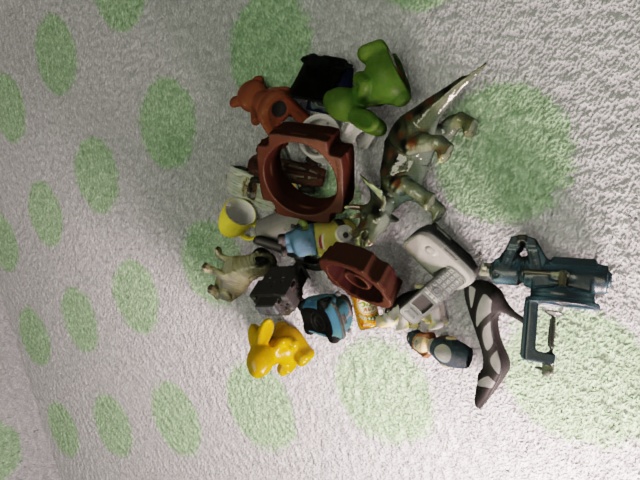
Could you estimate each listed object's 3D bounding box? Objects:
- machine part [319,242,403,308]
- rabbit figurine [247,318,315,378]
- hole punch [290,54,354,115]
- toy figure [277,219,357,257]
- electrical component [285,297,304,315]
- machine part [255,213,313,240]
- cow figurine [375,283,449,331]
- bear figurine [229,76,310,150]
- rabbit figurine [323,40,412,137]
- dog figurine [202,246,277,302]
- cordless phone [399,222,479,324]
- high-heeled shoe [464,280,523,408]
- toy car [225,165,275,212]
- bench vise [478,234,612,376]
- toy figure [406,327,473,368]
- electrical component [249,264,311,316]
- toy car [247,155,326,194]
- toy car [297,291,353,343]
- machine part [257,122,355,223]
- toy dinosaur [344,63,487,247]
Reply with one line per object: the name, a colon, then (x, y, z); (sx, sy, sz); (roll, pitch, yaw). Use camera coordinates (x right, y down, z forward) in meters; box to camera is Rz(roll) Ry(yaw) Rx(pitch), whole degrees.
machine part: (0.084, 0.072, 1.126); (0.179, 0.056, 0.179); (27, 159, 11)
rabbit figurine: (-0.119, 0.279, 1.365); (0.122, 0.173, 0.162); (-23, 90, 43)
hole punch: (0.012, -0.338, 1.185); (0.142, 0.092, 0.115); (21, 82, 35)
toy figure: (-0.003, -0.007, 1.219); (0.180, 0.089, 0.082); (-7, 134, 4)
electrical component: (-0.086, 0.160, 1.363); (0.045, 0.102, 0.078); (45, 100, 16)
machine part: (-0.078, -0.040, 1.317); (0.243, 0.079, 0.079); (-19, 89, 39)
cow figurine: (0.189, 0.146, 1.160); (0.167, 0.068, 0.098); (-9, 89, 36)
bear figurine: (-0.127, -0.311, 1.284); (0.131, 0.120, 0.196); (50, 171, -34)
rabbit figurine: (0.093, -0.285, 1.079); (0.170, 0.121, 0.159); (-25, 81, 24)
dog figurine: (-0.198, 0.102, 1.442); (0.191, 0.121, 0.172); (4, 137, 20)
cordless phone: (0.205, 0.069, 1.071); (0.146, 0.089, 0.184); (42, 108, -2)
high-heeled shoe: (0.313, 0.206, 1.071); (0.145, 0.086, 0.248); (30, 111, 29)
toy car: (-0.173, -0.133, 1.383); (0.202, 0.056, 0.073); (26, 115, 30)
bench vise: (0.387, 0.114, 0.950); (0.224, 0.128, 0.240); (6, 82, 15)
toy figure: (0.247, 0.227, 1.144); (0.155, 0.057, 0.064); (14, 70, 36)
electrical component: (-0.099, 0.122, 1.292); (0.115, 0.134, 0.058); (-8, 128, 33)
toy car: (-0.083, -0.166, 1.280); (0.202, 0.053, 0.089); (14, 90, 23)
toy car: (0.024, 0.173, 1.271); (0.162, 0.103, 0.109); (-5, 105, 54)
machine part: (-0.028, -0.147, 1.160); (0.201, 0.087, 0.201); (11, 124, 20)
toy dinosaur: (0.181, -0.169, 1.070); (0.192, 0.131, 0.404); (30, 111, 29)
